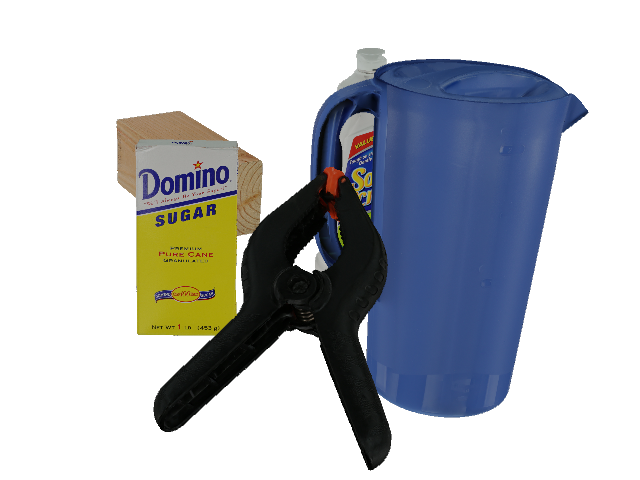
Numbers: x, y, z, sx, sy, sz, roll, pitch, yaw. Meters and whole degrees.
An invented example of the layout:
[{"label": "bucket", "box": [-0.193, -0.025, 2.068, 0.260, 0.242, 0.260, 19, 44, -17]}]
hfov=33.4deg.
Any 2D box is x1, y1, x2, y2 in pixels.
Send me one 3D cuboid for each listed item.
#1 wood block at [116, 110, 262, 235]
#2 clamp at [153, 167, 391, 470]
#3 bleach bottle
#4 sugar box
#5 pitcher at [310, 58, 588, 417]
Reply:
[{"label": "wood block", "box": [-0.160, -0.080, 1.272, 0.090, 0.090, 0.206, -12, 28, -31]}, {"label": "clamp", "box": [-0.001, 0.040, 0.559, 0.120, 0.171, 0.039, 19, -27, 12]}, {"label": "bleach bottle", "box": [0.044, -0.080, 1.145, 0.102, 0.251, 0.068, -3, 25, -6]}, {"label": "sugar box", "box": [-0.122, -0.003, 0.975, 0.093, 0.176, 0.048, 0, 14, -4]}, {"label": "pitcher", "box": [0.084, -0.002, 0.757, 0.149, 0.243, 0.144, 17, 24, 31]}]
